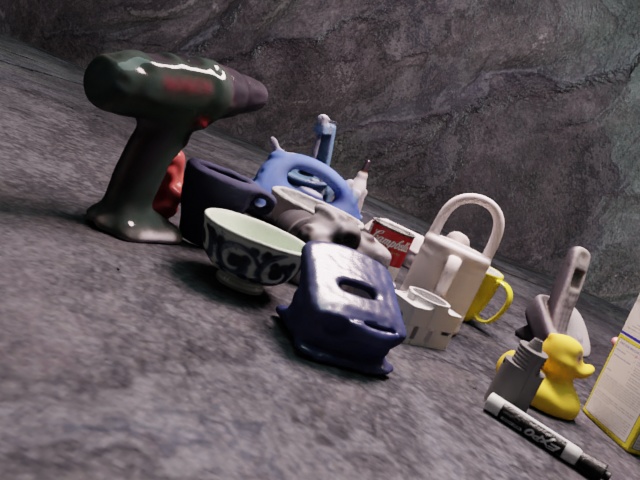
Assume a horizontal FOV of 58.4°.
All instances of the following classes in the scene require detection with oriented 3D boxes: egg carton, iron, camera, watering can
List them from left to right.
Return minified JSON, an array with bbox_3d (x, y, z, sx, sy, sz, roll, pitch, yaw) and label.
[{"bbox_3d":[-0.012,-0.083,1.071,0.259,0.141,0.118,22,10,-12],"label":"iron"},{"bbox_3d":[0.007,0.003,0.780,0.144,0.101,0.136,17,12,-37],"label":"camera"},{"bbox_3d":[0.164,0.006,1.232,0.150,0.069,0.107,26,10,12],"label":"egg carton"},{"bbox_3d":[0.187,0.025,0.815,0.101,0.194,0.172,22,10,-12],"label":"watering can"}]

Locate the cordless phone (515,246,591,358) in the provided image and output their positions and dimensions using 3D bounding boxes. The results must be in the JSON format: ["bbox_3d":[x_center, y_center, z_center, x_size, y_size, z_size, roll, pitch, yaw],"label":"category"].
[{"bbox_3d":[0.434,0.108,0.983,0.148,0.185,0.093,15,13,-42],"label":"cordless phone"}]

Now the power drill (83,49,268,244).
[{"bbox_3d":[-0.164,-0.105,0.627,0.075,0.208,0.230,29,11,26],"label":"power drill"}]

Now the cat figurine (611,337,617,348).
[{"bbox_3d":[0.462,0.192,0.803,0.127,0.118,0.067,29,11,28],"label":"cat figurine"}]

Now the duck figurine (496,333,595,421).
[{"bbox_3d":[0.263,0.147,0.661,0.104,0.086,0.077,25,10,4],"label":"duck figurine"}]

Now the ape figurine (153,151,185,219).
[{"bbox_3d":[-0.201,-0.075,0.727,0.077,0.092,0.076,28,11,24],"label":"ape figurine"}]

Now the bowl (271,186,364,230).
[{"bbox_3d":[-0.015,-0.025,0.954,0.167,0.075,0.167,23,10,-4],"label":"bowl"}]

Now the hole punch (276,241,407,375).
[{"bbox_3d":[0.027,0.062,0.539,0.109,0.091,0.101,19,11,-25],"label":"hole punch"}]

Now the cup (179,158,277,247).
[{"bbox_3d":[-0.121,-0.036,0.700,0.118,0.095,0.091,21,10,-16],"label":"cup"}]

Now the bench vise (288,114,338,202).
[{"bbox_3d":[-0.015,-0.160,1.243,0.121,0.220,0.208,25,10,9],"label":"bench vise"}]

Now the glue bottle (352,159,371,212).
[{"bbox_3d":[0.066,-0.085,1.175,0.037,0.173,0.078,29,11,27],"label":"glue bottle"}]
